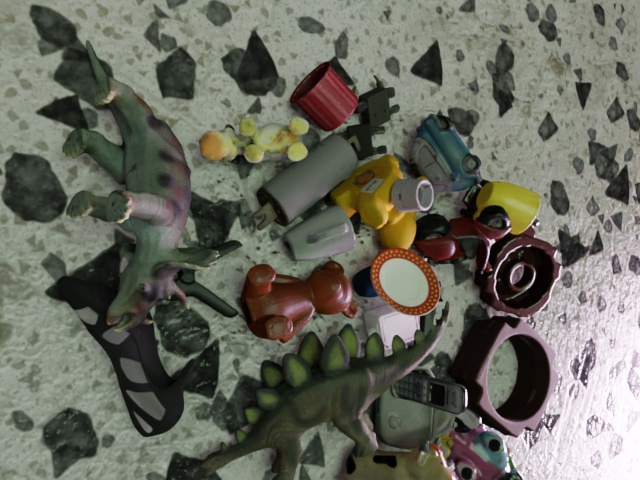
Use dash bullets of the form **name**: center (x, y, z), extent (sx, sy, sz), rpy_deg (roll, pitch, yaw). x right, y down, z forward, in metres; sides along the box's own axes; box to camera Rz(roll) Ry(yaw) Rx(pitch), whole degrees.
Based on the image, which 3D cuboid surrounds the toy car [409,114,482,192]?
- **toy car**: center (0.222, -0.150, 1.008), extent (0.103, 0.109, 0.161), rpy_deg (-36, 96, -6)

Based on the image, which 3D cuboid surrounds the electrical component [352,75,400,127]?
- **electrical component**: center (0.096, -0.249, 0.979), extent (0.102, 0.045, 0.078), rpy_deg (-36, 133, -22)

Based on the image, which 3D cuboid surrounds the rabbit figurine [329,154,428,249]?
- **rabbit figurine**: center (0.119, -0.055, 0.959), extent (0.162, 0.122, 0.173), rpy_deg (-51, 124, -30)

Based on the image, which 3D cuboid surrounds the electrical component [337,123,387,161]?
- **electrical component**: center (0.072, -0.174, 0.959), extent (0.094, 0.021, 0.063), rpy_deg (-8, 108, -3)

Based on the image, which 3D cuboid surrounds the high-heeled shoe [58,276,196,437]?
- **high-heeled shoe**: center (-0.289, 0.168, 0.759), extent (0.249, 0.086, 0.145), rpy_deg (37, 102, -4)

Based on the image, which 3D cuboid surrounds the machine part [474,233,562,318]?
- **machine part**: center (0.399, 0.068, 1.090), extent (0.179, 0.056, 0.179), rpy_deg (-4, 106, -16)

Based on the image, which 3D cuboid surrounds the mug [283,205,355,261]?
- **mug**: center (-0.002, -0.003, 0.884), extent (0.107, 0.110, 0.080), rpy_deg (-22, 98, -14)

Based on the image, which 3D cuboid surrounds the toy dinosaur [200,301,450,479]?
- **toy dinosaur**: center (0.028, 0.245, 0.866), extent (0.471, 0.105, 0.198), rpy_deg (-21, 95, -17)

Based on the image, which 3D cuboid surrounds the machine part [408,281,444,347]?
- **machine part**: center (0.195, 0.140, 1.016), extent (0.084, 0.039, 0.139), rpy_deg (16, 79, -32)

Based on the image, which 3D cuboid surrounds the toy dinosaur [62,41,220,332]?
- **toy dinosaur**: center (-0.239, -0.086, 0.745), extent (0.192, 0.131, 0.405), rpy_deg (31, 45, -56)

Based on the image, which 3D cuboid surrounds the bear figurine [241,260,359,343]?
- **bear figurine**: center (-0.021, 0.090, 0.854), extent (0.196, 0.132, 0.120), rpy_deg (-12, 76, -21)

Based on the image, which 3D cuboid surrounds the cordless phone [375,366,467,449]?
- **cordless phone**: center (0.181, 0.293, 0.919), extent (0.088, 0.184, 0.146), rpy_deg (7, 84, -32)

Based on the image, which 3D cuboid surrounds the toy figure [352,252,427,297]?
- **toy figure**: center (0.129, 0.061, 0.971), extent (0.154, 0.064, 0.057), rpy_deg (-15, 131, -32)

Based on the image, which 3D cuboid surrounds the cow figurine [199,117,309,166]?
- **cow figurine**: center (-0.104, -0.153, 0.849), extent (0.167, 0.098, 0.068), rpy_deg (-4, 96, -9)

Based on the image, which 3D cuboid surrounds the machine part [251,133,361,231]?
- **machine part**: center (-0.019, -0.101, 0.890), extent (0.243, 0.079, 0.079), rpy_deg (-41, 106, -22)

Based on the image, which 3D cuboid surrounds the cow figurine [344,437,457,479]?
- **cow figurine**: center (0.133, 0.386, 0.890), extent (0.085, 0.195, 0.127), rpy_deg (20, 71, -52)

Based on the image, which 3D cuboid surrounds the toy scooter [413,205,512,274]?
- **toy scooter**: center (0.268, 0.011, 1.014), extent (0.184, 0.075, 0.135), rpy_deg (-10, 123, 12)

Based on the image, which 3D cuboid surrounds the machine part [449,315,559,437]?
- **machine part**: center (0.367, 0.268, 1.074), extent (0.201, 0.087, 0.201), rpy_deg (41, 72, -20)

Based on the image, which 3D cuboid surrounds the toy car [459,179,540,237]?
- **toy car**: center (0.367, -0.047, 1.105), extent (0.202, 0.053, 0.089), rpy_deg (31, 95, -22)

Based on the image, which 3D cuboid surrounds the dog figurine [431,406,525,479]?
- **dog figurine**: center (0.297, 0.400, 1.025), extent (0.108, 0.192, 0.219), rpy_deg (-49, 140, -2)
